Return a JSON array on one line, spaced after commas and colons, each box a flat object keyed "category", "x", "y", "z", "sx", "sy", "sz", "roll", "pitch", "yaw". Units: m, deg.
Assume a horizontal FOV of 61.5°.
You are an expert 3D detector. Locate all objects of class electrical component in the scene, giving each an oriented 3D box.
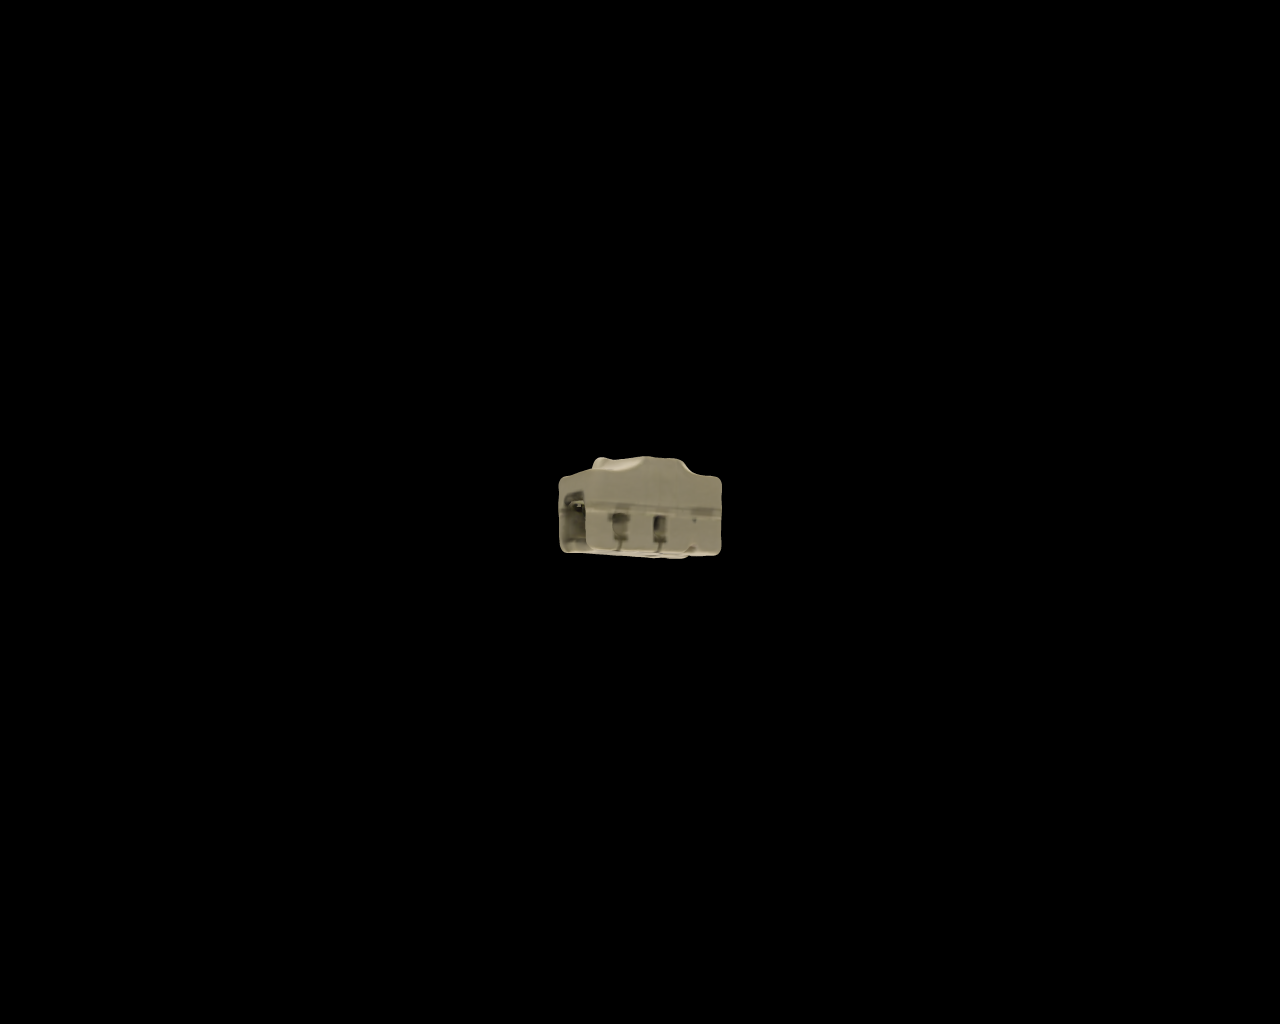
[{"category": "electrical component", "x": 0.001, "y": -0.003, "z": 0.650, "sx": 0.089, "sy": 0.055, "sz": 0.050, "roll": 4, "pitch": -7, "yaw": -29}]
